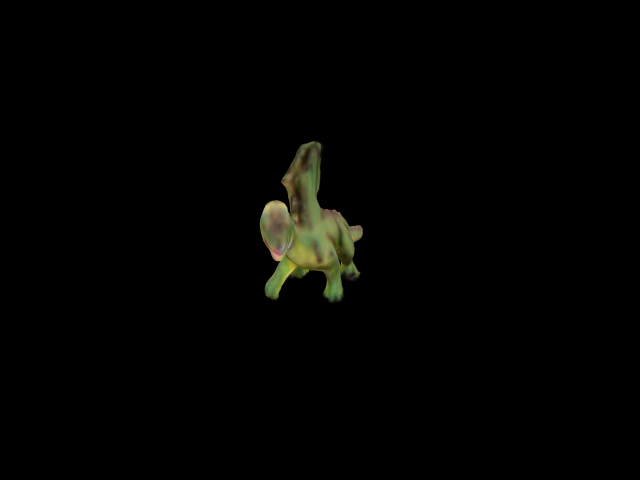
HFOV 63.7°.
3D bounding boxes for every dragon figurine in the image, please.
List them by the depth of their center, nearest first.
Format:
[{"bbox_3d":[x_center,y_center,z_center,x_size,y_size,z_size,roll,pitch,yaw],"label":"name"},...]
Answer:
[{"bbox_3d":[0.003,-0.043,0.850,0.122,0.239,0.417,7,23,18],"label":"dragon figurine"}]
